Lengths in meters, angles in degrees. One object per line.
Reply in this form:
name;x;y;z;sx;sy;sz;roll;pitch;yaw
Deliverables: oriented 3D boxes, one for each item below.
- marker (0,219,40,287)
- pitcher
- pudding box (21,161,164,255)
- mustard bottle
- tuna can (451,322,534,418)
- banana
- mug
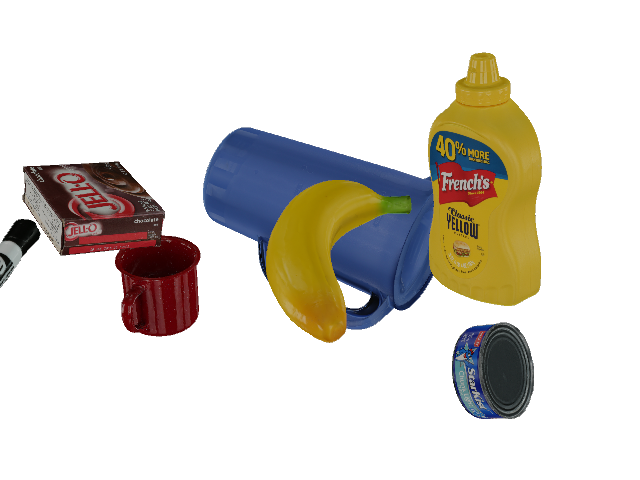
marker;-0.205;0.025;0.655;0.020;0.020;0.121;0;36;17
pitcher;0.000;-0.022;1.087;0.243;0.145;0.149;21;26;23
pudding box;-0.197;-0.030;0.918;0.089;0.039;0.114;-5;27;-32
mustard bottle;0.126;-0.050;0.826;0.058;0.192;0.096;-22;30;-34
tuna can;0.155;0.117;0.959;0.034;0.086;0.085;-11;-7;42
banana;0.003;0.001;0.633;0.070;0.037;0.197;3;25;16
mug;-0.182;0.058;1.175;0.093;0.081;0.117;11;33;18
